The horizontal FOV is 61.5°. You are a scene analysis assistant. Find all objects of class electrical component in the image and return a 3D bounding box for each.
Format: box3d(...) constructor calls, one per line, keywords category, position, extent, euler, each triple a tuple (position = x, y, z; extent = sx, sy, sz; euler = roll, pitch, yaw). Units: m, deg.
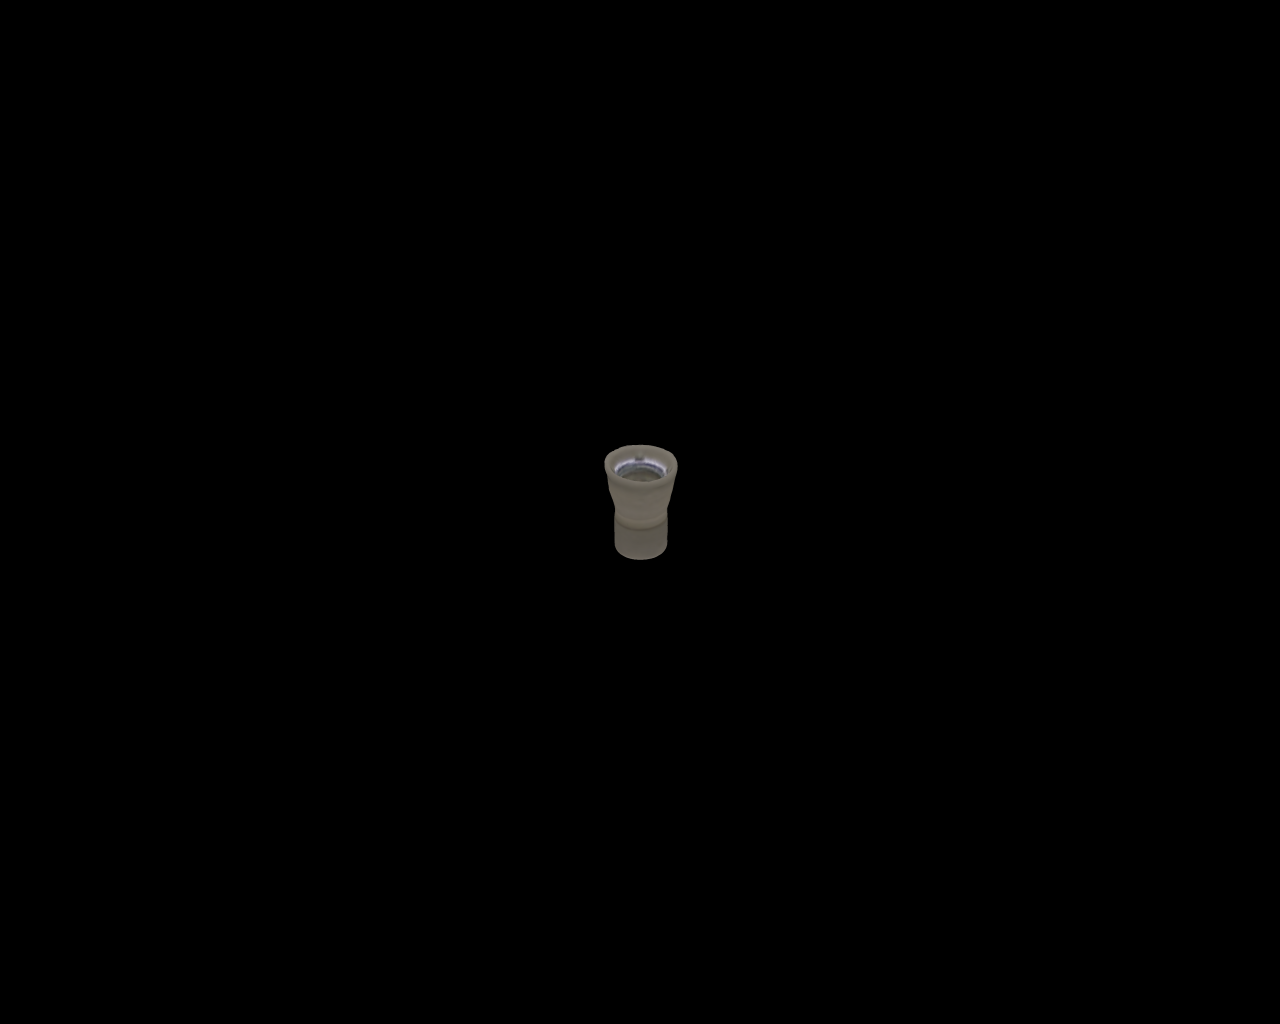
box3d(category="electrical component", position=(0.001, -0.003, 0.650), extent=(0.044, 0.065, 0.044), euler=(0, 33, 0))
